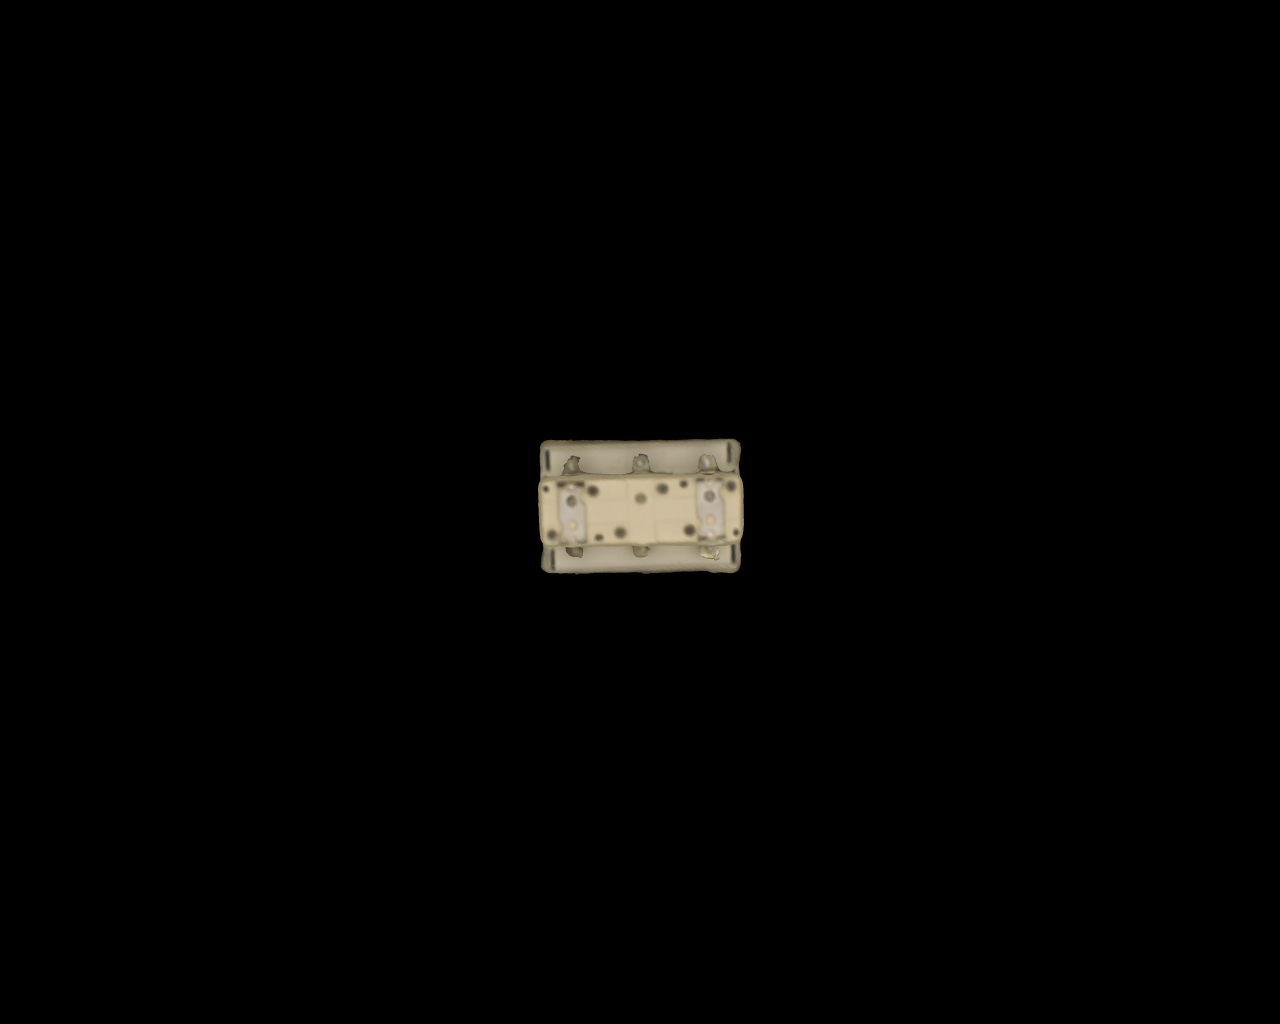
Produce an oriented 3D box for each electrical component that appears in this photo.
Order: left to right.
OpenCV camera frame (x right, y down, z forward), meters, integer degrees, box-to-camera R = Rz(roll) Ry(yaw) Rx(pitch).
[{"bbox_3d":[0.001,-0.003,0.650,0.121,0.078,0.063,0,5,0],"label":"electrical component"}]
